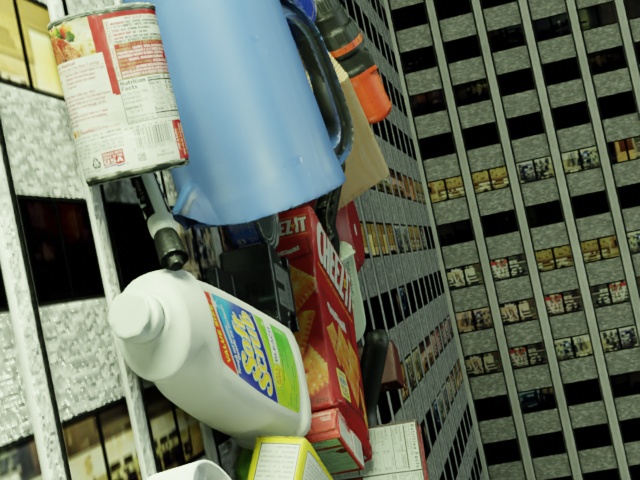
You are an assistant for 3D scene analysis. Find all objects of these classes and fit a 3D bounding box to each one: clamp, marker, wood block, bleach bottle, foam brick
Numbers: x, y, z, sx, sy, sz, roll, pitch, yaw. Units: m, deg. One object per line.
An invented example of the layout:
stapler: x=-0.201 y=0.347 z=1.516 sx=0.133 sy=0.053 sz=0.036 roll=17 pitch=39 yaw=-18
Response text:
clamp: x=-0.008 y=0.001 z=1.169 sx=0.120 sy=0.039 sz=0.171 roll=-39 pitch=138 yaw=-47
marker: x=-0.110 y=-0.025 z=0.700 sx=0.121 sy=0.020 sz=0.020 roll=63 pitch=0 yaw=39
wood block: x=0.000 y=-0.129 z=1.203 sx=0.091 sy=0.090 sz=0.206 roll=54 pitch=-3 yaw=31
bleach bottle: x=-0.076 y=0.084 z=0.739 sx=0.250 sy=0.068 sz=0.102 roll=43 pitch=34 yaw=-68
foam brick: x=0.058 y=0.159 z=1.295 sx=0.053 sy=0.078 sz=0.051 roll=52 pitch=27 yaw=-66
clamp: x=0.046 y=0.195 z=1.186 sx=0.165 sy=0.036 sz=0.210 roll=135 pitch=-45 yaw=-72

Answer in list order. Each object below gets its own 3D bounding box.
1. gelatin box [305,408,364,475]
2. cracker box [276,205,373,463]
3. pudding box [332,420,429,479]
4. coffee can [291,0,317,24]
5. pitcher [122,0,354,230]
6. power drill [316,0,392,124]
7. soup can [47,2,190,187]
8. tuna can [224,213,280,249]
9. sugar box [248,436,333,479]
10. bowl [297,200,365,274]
gelatin box: x=-0.007 y=0.183 z=0.947 sx=0.089 sy=0.073 sz=0.030 roll=61 pitch=20 yaw=-54
cracker box: x=-0.006 y=0.099 z=1.048 sx=0.164 sy=0.072 sz=0.213 roll=62 pitch=19 yaw=-57
pudding box: x=0.053 y=0.237 z=1.086 sx=0.039 sy=0.113 sz=0.090 roll=65 pitch=17 yaw=-66
coffee can: x=-0.069 y=-0.248 z=1.024 sx=0.140 sy=0.103 sz=0.103 roll=53 pitch=27 yaw=-66
pitcher: x=-0.069 y=-0.138 z=0.827 sx=0.149 sy=0.145 sz=0.243 roll=-67 pitch=141 yaw=-77
power drill: x=0.019 y=-0.247 z=1.333 sx=0.184 sy=0.057 sz=0.188 roll=63 pitch=3 yaw=-25
soup can: x=-0.124 y=-0.090 z=0.665 sx=0.068 sy=0.068 sz=0.102 roll=-37 pitch=115 yaw=-78
tuna can: x=-0.066 y=-0.030 z=0.983 sx=0.086 sy=0.034 sz=0.086 roll=-12 pitch=90 yaw=-79
sugar box: x=-0.031 y=0.239 z=0.755 sx=0.093 sy=0.048 sz=0.176 roll=65 pitch=32 yaw=-49
bowl: x=0.019 y=-0.008 z=1.335 sx=0.162 sy=0.055 sz=0.162 roll=-12 pitch=90 yaw=-79
